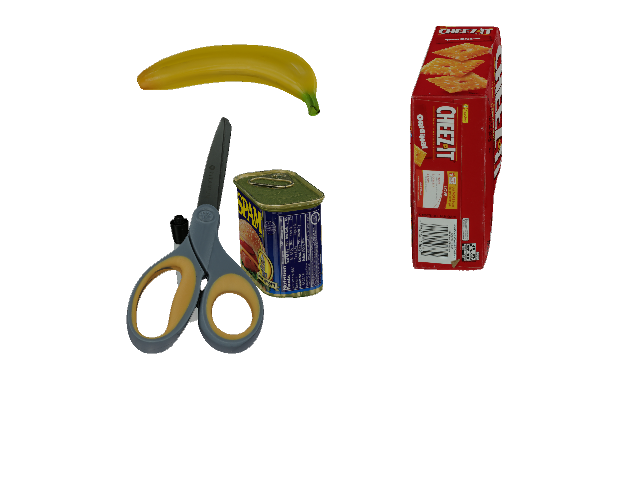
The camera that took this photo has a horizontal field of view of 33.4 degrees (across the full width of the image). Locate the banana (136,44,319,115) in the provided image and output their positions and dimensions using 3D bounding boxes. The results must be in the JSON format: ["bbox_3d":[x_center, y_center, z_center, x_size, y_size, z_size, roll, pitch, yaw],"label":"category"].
[{"bbox_3d":[-0.083,-0.166,1.053,0.198,0.037,0.069,10,45,20],"label":"banana"}]

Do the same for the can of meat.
[{"bbox_3d":[-0.035,-0.006,0.903,0.057,0.084,0.102,-9,21,-19],"label":"can of meat"}]

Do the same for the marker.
[{"bbox_3d":[-0.142,0.030,1.118,0.020,0.121,0.020,-2,27,1],"label":"marker"}]

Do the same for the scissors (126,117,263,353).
[{"bbox_3d":[-0.063,-0.001,0.725,0.096,0.201,0.016,20,-36,7],"label":"scissors"}]

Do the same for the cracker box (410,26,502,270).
[{"bbox_3d":[0.130,-0.092,0.989,0.072,0.164,0.213,3,27,12],"label":"cracker box"}]
